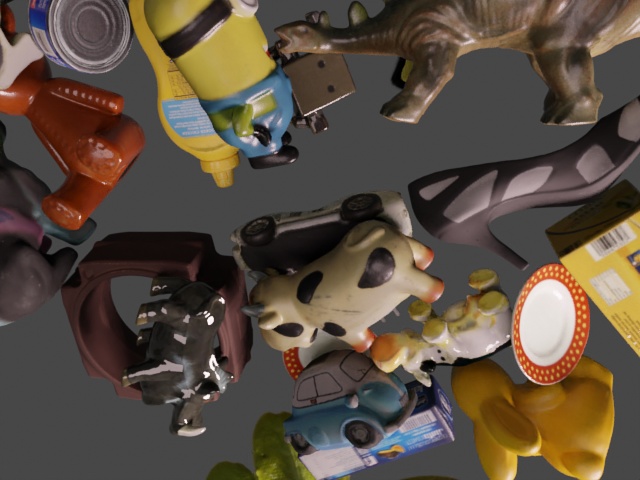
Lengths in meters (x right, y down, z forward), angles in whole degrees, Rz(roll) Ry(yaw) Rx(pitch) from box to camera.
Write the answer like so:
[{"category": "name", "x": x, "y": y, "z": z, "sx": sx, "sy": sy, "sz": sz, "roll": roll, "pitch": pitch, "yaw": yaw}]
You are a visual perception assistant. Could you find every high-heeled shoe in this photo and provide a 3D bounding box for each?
[{"category": "high-heeled shoe", "x": 0.207, "y": -0.085, "z": 0.522, "sx": 0.145, "sy": 0.086, "sz": 0.248, "roll": 44, "pitch": -82, "yaw": 20}]

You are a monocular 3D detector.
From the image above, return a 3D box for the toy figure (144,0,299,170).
[{"category": "toy figure", "x": -0.076, "y": -0.142, "z": 0.455, "sx": 0.089, "sy": 0.082, "sz": 0.179, "roll": -37, "pitch": -51, "yaw": -23}]

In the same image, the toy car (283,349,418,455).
[{"category": "toy car", "x": 0.025, "y": 0.181, "z": 0.632, "sx": 0.162, "sy": 0.109, "sz": 0.103, "roll": -20, "pitch": -90, "yaw": 30}]

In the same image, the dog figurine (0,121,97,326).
[{"category": "dog figurine", "x": -0.362, "y": -0.040, "z": 0.559, "sx": 0.109, "sy": 0.192, "sz": 0.219, "roll": -18, "pitch": -52, "yaw": 23}]

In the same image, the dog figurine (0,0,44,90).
[{"category": "dog figurine", "x": -0.350, "y": -0.213, "z": 0.467, "sx": 0.191, "sy": 0.121, "sz": 0.172, "roll": 17, "pitch": -104, "yaw": 21}]

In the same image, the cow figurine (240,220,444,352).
[{"category": "cow figurine", "x": 0.009, "y": 0.052, "z": 0.537, "sx": 0.127, "sy": 0.085, "sz": 0.195, "roll": 36, "pitch": -57, "yaw": -22}]

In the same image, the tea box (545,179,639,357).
[{"category": "tea box", "x": 0.324, "y": 0.035, "z": 0.547, "sx": 0.098, "sy": 0.068, "sz": 0.169, "roll": -36, "pitch": -73, "yaw": 23}]

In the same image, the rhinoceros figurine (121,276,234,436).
[{"category": "rhinoceros figurine", "x": -0.146, "y": 0.125, "z": 0.572, "sx": 0.112, "sy": 0.073, "sz": 0.190, "roll": 9, "pitch": -64, "yaw": -9}]

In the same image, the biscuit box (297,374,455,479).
[{"category": "biscuit box", "x": 0.071, "y": 0.245, "z": 0.694, "sx": 0.203, "sy": 0.063, "sz": 0.059, "roll": -27, "pitch": -71, "yaw": 20}]

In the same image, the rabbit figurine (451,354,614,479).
[{"category": "rabbit figurine", "x": 0.228, "y": 0.199, "z": 0.614, "sx": 0.173, "sy": 0.162, "sz": 0.121, "roll": 26, "pitch": -49, "yaw": 15}]

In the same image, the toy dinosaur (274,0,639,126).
[{"category": "toy dinosaur", "x": 0.196, "y": -0.195, "z": 0.435, "sx": 0.472, "sy": 0.105, "sz": 0.198, "roll": -1, "pitch": -67, "yaw": 4}]

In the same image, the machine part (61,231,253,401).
[{"category": "machine part", "x": -0.190, "y": 0.095, "z": 0.647, "sx": 0.202, "sy": 0.087, "sz": 0.200, "roll": 1, "pitch": -63, "yaw": 10}]

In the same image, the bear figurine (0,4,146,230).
[{"category": "bear figurine", "x": -0.275, "y": -0.126, "z": 0.527, "sx": 0.195, "sy": 0.132, "sz": 0.120, "roll": 39, "pitch": -62, "yaw": -18}]

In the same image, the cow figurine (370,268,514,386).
[{"category": "cow figurine", "x": 0.145, "y": 0.112, "z": 0.610, "sx": 0.167, "sy": 0.068, "sz": 0.098, "roll": -30, "pitch": -59, "yaw": 14}]

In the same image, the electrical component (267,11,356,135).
[{"category": "electrical component", "x": -0.014, "y": -0.155, "z": 0.520, "sx": 0.078, "sy": 0.045, "sz": 0.102, "roll": -34, "pitch": -68, "yaw": -8}]

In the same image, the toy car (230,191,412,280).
[{"category": "toy car", "x": -0.001, "y": -0.002, "z": 0.587, "sx": 0.202, "sy": 0.056, "sz": 0.073, "roll": -12, "pitch": -59, "yaw": 15}]
